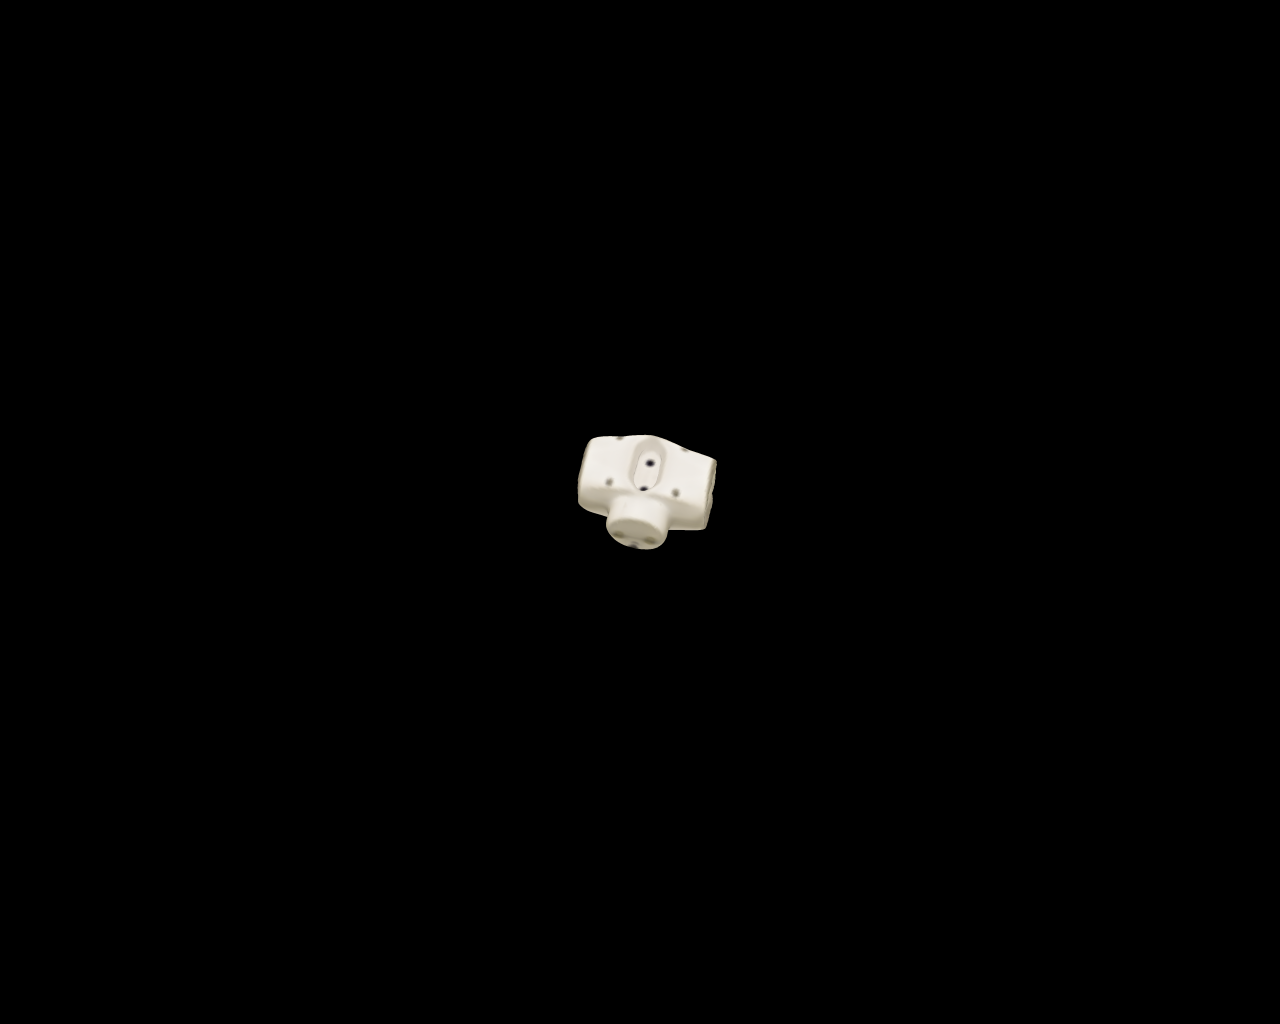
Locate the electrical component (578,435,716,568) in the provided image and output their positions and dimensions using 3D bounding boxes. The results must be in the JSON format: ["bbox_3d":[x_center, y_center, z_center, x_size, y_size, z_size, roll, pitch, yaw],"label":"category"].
[{"bbox_3d":[0.001,-0.003,0.650,0.077,0.079,0.043,11,-30,7],"label":"electrical component"}]
